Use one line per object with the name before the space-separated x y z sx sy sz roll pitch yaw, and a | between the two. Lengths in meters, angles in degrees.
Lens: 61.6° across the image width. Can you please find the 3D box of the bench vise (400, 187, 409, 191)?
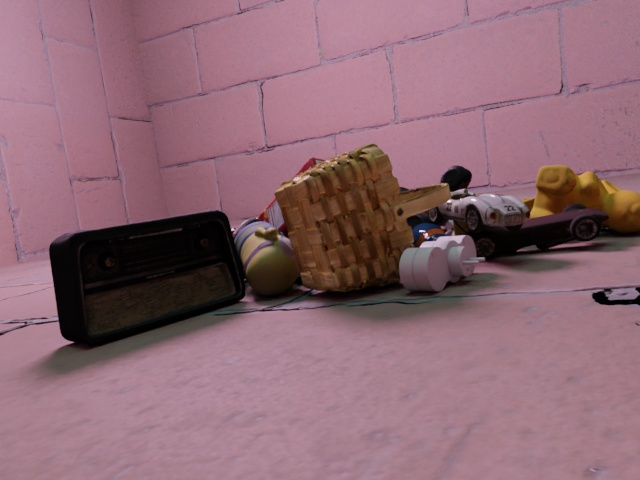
bench vise | 0.128 -0.066 1.140 0.224 0.128 0.240 26 2 2

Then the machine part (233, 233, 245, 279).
machine part | -0.226 0.046 0.892 0.202 0.087 0.201 -6 6 8

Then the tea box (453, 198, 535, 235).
tea box | 0.312 -0.029 0.944 0.098 0.068 0.169 -4 8 36

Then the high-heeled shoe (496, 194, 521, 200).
high-heeled shoe | 0.389 -0.033 1.028 0.249 0.086 0.145 -25 32 18

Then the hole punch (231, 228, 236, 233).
hole punch | -0.262 0.004 1.141 0.142 0.092 0.116 -44 3 8

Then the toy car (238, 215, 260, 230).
toy car | -0.133 -0.002 1.169 0.109 0.102 0.161 -7 3 26

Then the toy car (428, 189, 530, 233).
toy car | 0.224 -0.046 0.791 0.073 0.056 0.202 -3 8 -16

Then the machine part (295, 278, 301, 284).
machine part | -0.037 0.046 0.855 0.084 0.039 0.139 -20 13 -41

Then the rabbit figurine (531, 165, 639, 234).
rabbit figurine | 0.441 -0.048 0.863 0.173 0.121 0.162 14 9 38

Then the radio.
radio | -0.213 0.039 0.686 0.073 0.131 0.229 -7 5 44

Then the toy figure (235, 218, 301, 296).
toy figure | -0.082 0.024 0.797 0.082 0.089 0.180 33 -1 -30

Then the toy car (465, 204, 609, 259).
toy car | 0.317 -0.009 0.799 0.202 0.053 0.089 -11 10 17

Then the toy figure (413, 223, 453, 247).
toy figure | 0.179 0.005 0.843 0.058 0.064 0.154 29 8 -5

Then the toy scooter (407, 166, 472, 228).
toy scooter | 0.217 -0.048 0.983 0.184 0.075 0.135 -51 -25 12
